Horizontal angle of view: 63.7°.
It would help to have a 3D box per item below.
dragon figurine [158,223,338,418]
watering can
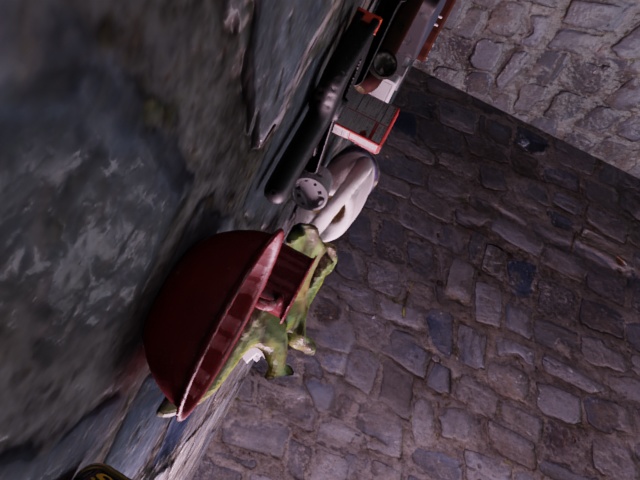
[{"bbox_3d":[-0.069,0.084,0.762,0.123,0.240,0.413,21,14,18],"label":"dragon figurine"},{"bbox_3d":[0.003,-0.049,0.979,0.341,0.104,0.229,-48,5,42],"label":"watering can"}]
